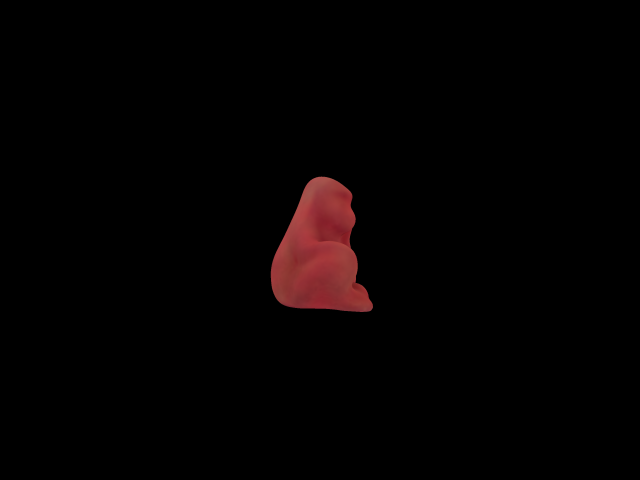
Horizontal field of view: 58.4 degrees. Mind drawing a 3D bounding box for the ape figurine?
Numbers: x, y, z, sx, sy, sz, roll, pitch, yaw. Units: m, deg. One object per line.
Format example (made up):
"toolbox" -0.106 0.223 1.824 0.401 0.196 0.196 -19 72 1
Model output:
"ape figurine" 0.004 0.001 0.400 0.076 0.092 0.078 0 0 21
